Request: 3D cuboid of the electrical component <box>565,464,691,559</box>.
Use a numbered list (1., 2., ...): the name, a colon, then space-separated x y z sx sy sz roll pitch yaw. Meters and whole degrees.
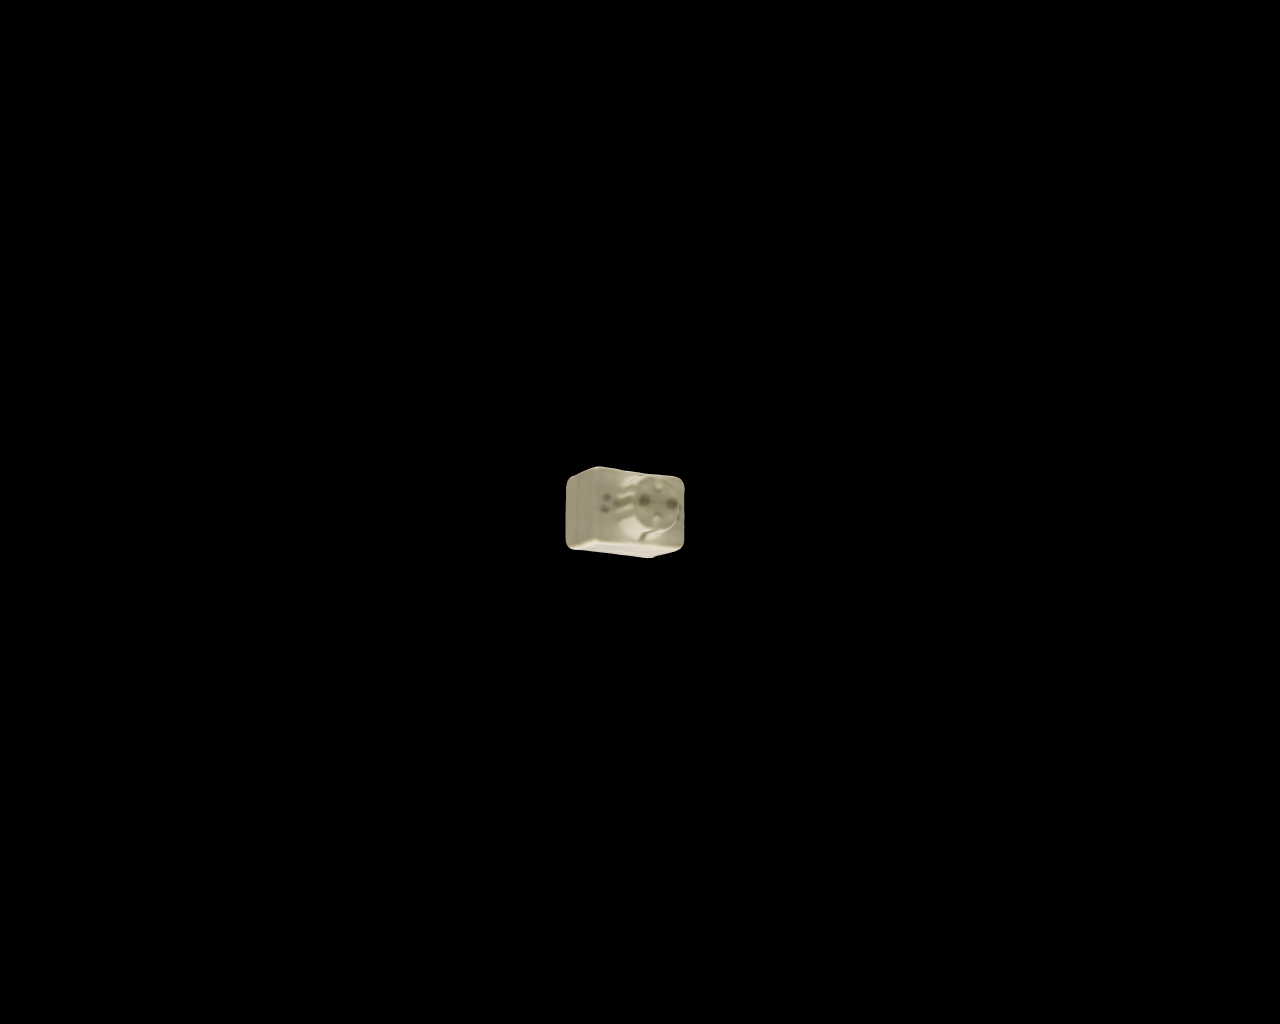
1. electrical component: 0.001 -0.003 0.650 0.066 0.047 0.076 7 -14 -30
